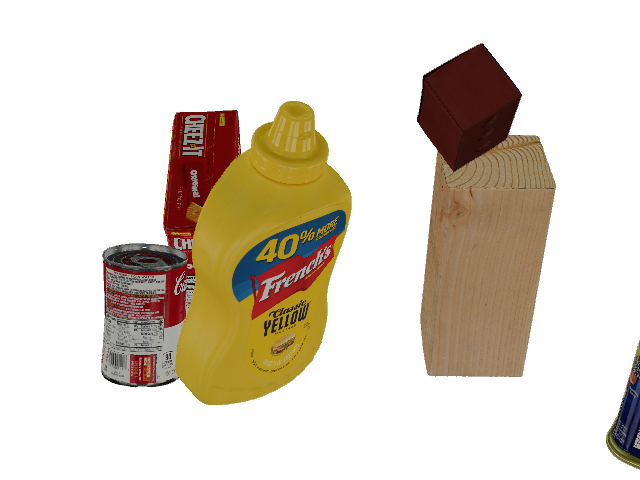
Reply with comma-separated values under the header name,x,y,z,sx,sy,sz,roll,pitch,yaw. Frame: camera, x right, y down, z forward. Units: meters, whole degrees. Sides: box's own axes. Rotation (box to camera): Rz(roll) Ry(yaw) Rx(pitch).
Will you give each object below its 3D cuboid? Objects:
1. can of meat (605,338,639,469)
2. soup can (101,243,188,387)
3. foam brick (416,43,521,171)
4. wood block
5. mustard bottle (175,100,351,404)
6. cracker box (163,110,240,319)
name,x,y,z,sx,sy,sz,roll,pitch,yaw
can of meat,0.232,0.089,0.691,0.057,0.084,0.101,22,38,24
soup can,-0.143,0.060,0.865,0.068,0.102,0.068,4,15,-1
foam brick,0.108,-0.097,0.784,0.053,0.051,0.078,-31,-17,-8
wood block,0.144,0.016,0.954,0.091,0.206,0.090,1,35,0
mustard bottle,-0.028,0.005,0.602,0.096,0.192,0.058,-21,50,-34
cracker box,-0.111,0.002,1.071,0.072,0.164,0.214,-2,-43,-2
